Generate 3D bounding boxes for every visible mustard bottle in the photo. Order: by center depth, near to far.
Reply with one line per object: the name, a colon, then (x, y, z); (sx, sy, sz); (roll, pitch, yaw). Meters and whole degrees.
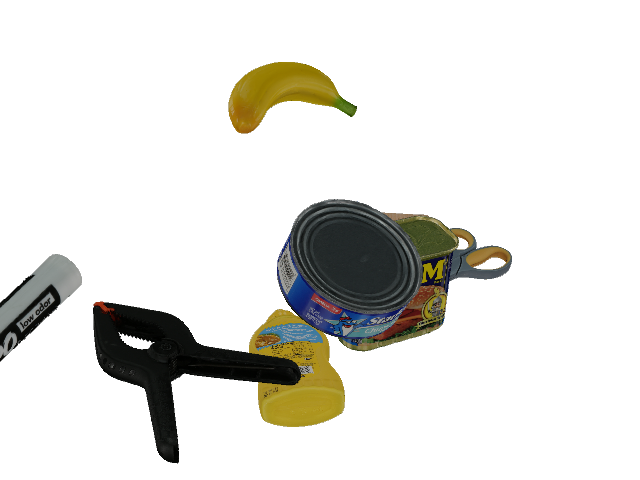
mustard bottle: (-0.035, 0.139, 1.259); (0.096, 0.058, 0.192); (-7, 30, -8)

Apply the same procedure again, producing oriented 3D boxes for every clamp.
clamp: (-0.133, 0.112, 0.998); (0.164, 0.036, 0.210); (-22, 42, -37)

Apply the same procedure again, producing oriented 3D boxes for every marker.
marker: (-0.144, 0.049, 0.441); (0.020, 0.020, 0.121); (0, 36, 39)

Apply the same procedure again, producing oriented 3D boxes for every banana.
banana: (-0.035, -0.136, 0.984); (0.070, 0.037, 0.197); (37, 29, 20)

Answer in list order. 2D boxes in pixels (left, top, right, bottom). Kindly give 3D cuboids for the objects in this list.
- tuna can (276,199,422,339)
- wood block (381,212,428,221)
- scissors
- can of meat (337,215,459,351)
tuna can: (0.017, 0.018, 0.655); (0.086, 0.086, 0.034); (0, -38, -25)
wood block: (0.117, 0.038, 1.586); (0.091, 0.090, 0.206); (4, 24, 2)
scissors: (0.132, 0.027, 1.214); (0.201, 0.016, 0.096); (-11, 41, -33)
can of meat: (0.058, 0.036, 0.871); (0.102, 0.084, 0.057); (-13, 35, -24)
